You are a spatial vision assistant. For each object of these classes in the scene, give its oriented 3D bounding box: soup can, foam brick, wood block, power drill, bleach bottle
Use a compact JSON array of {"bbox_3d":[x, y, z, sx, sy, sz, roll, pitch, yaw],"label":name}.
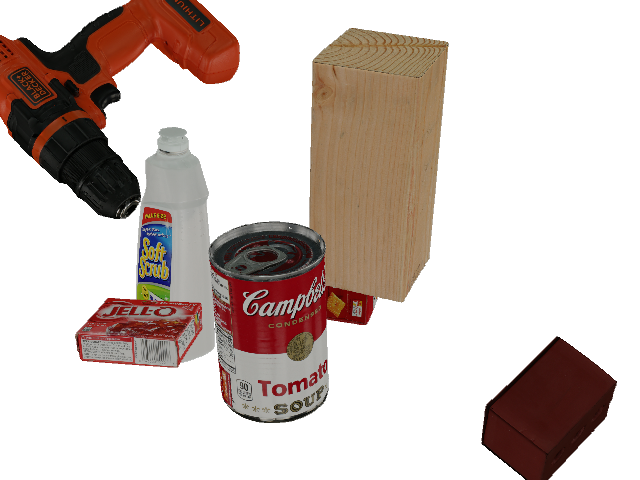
[{"bbox_3d":[-0.030,0.049,0.638,0.068,0.102,0.068,-2,27,1],"label":"soup can"},{"bbox_3d":[0.152,0.115,0.715,0.078,0.053,0.051,-39,58,-24],"label":"foam brick"},{"bbox_3d":[0.047,-0.063,0.908,0.091,0.206,0.090,12,32,18],"label":"wood block"},{"bbox_3d":[-0.154,-0.120,0.831,0.187,0.184,0.057,-37,-15,-31],"label":"power drill"},{"bbox_3d":[-0.157,0.000,1.129,0.067,0.251,0.103,-19,33,-35],"label":"bleach bottle"}]

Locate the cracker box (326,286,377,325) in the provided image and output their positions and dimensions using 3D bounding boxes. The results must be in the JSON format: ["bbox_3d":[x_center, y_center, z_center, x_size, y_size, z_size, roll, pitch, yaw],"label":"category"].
[{"bbox_3d":[0.042,-0.026,1.202,0.072,0.164,0.213,6,22,11],"label":"cracker box"}]

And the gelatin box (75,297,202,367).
[{"bbox_3d":[-0.153,0.077,0.909,0.089,0.030,0.073,3,21,10],"label":"gelatin box"}]
